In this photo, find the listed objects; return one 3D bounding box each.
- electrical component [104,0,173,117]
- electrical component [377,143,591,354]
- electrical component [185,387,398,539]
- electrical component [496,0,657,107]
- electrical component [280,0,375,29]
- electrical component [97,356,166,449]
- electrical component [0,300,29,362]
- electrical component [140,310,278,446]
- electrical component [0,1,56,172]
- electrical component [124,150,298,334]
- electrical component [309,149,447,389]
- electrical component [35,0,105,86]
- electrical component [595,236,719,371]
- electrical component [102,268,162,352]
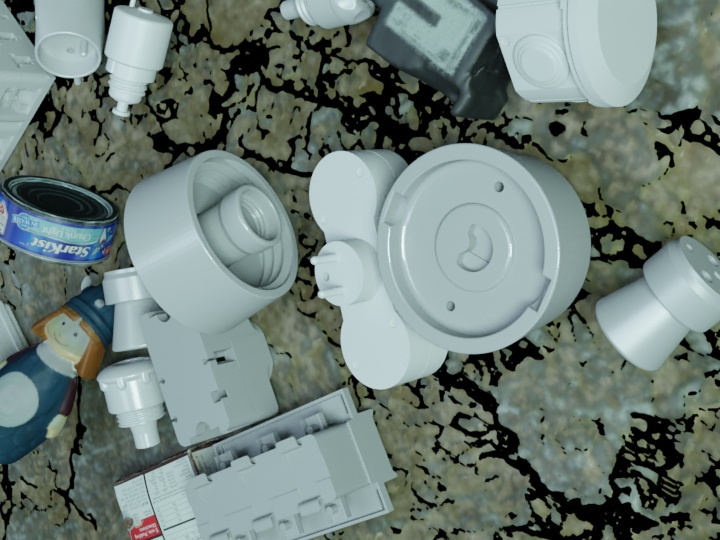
[{"bbox_3d":[-0.154,-0.143,0.732,0.040,0.040,0.078,30,112,30],"label":"electrical component"},{"bbox_3d":[0.070,-0.013,0.572,0.108,0.060,0.108,5,98,36],"label":"electrical component"},{"bbox_3d":[-0.047,0.132,0.672,0.121,0.063,0.078,-27,79,35],"label":"electrical component"},{"bbox_3d":[0.107,-0.119,0.522,0.051,0.080,0.080,5,98,40],"label":"electrical component"},{"bbox_3d":[-0.021,-0.160,0.637,0.061,0.035,0.035,-3,93,38],"label":"electrical component"},{"bbox_3d":[-0.157,0.094,0.760,0.048,0.048,0.062,-8,97,36],"label":"electrical component"},{"bbox_3d":[-0.310,0.097,0.864,0.109,0.056,0.108,-40,72,32],"label":"electrical component"},{"bbox_3d":[-0.096,0.062,0.704,0.050,0.056,0.089,-25,81,35],"label":"electrical component"},{"bbox_3d":[-0.315,-0.126,0.837,0.150,0.062,0.089,-49,68,30],"label":"electrical component"},{"bbox_3d":[-0.083,-0.022,0.657,0.060,0.108,0.108,-26,80,29],"label":"electrical component"},{"bbox_3d":[0.000,0.000,0.613,0.052,0.074,0.138,-14,87,42],"label":"electrical component"},{"bbox_3d":[-0.201,-0.165,0.755,0.079,0.043,0.077,102,164,-55],"label":"electrical component"},{"bbox_3d":[0.151,0.016,0.527,0.055,0.045,0.045,-46,69,30],"label":"electrical component"},{"bbox_3d":[-0.154,0.026,0.749,0.045,0.045,0.055,-9,90,36],"label":"electrical component"}]
